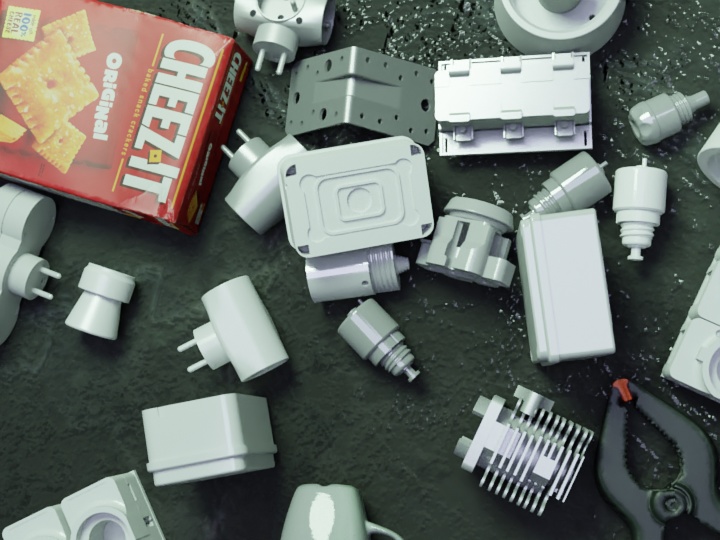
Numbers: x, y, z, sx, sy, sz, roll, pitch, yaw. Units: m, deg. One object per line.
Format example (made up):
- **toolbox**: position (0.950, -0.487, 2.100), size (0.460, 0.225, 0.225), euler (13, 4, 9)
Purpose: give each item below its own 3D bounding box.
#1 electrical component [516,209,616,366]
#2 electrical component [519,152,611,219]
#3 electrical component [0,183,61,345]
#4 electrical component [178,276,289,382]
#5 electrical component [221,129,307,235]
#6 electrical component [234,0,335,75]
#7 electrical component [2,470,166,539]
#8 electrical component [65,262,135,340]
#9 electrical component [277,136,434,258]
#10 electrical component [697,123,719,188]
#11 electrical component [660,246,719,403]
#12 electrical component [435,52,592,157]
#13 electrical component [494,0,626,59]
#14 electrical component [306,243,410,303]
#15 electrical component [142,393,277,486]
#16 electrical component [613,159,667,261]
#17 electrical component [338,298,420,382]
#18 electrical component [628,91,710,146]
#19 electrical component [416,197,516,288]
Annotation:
- **electrical component**: position (0.155, 0.016, 0.817), size (0.056, 0.108, 0.108), euler (-7, 83, 5)
- **electrical component**: position (0.163, -0.061, 0.859), size (0.078, 0.040, 0.040), euler (-34, 80, 4)
- **electrical component**: position (-0.290, 0.002, 0.915), size (0.074, 0.052, 0.138), euler (20, 87, 10)
- **electrical component**: position (-0.110, 0.056, 0.884), size (0.079, 0.043, 0.077), euler (-27, 83, 0)
- **electrical component**: position (-0.082, -0.083, 0.897), size (0.077, 0.044, 0.079), euler (-45, 79, 2)
- **electrical component**: position (-0.068, -0.201, 0.904), size (0.077, 0.044, 0.079), euler (11, 75, 9)
- **electrical component**: position (-0.201, 0.271, 0.869), size (0.105, 0.060, 0.186), euler (-27, 81, 5)
- **electrical component**: position (-0.218, 0.026, 0.906), size (0.045, 0.045, 0.055), euler (18, 86, 10)
- **electrical component**: position (-0.004, -0.059, 0.852), size (0.113, 0.057, 0.078), euler (-10, 103, -7)
- **electrical component**: position (0.317, -0.088, 0.807), size (0.108, 0.108, 0.060), euler (28, 83, 11)
- **electrical component**: position (0.304, 0.031, 0.816), size (0.089, 0.062, 0.150), euler (25, 88, 10)
- **electrical component**: position (0.122, -0.135, 0.858), size (0.121, 0.063, 0.078), euler (-2, 83, 11)
- **electrical component**: position (0.162, -0.228, 0.866), size (0.108, 0.060, 0.108), euler (-1, 84, 9)
- **electrical component**: position (0.000, 0.000, 0.876), size (0.081, 0.043, 0.043), euler (-8, 83, 8)
- **electrical component**: position (-0.116, 0.133, 0.844), size (0.078, 0.113, 0.057), euler (-12, 79, 7)
- **electrical component**: position (0.220, -0.047, 0.848), size (0.040, 0.040, 0.078), euler (4, 85, 9)
- **electrical component**: position (0.017, 0.059, 0.868), size (0.040, 0.040, 0.078), euler (-45, 80, 2)
- **electrical component**: position (0.248, -0.125, 0.856), size (0.061, 0.035, 0.035), euler (-24, 81, 3)
- **electrical component**: position (0.089, -0.023, 0.856), size (0.078, 0.058, 0.057), euler (13, 82, 33)
